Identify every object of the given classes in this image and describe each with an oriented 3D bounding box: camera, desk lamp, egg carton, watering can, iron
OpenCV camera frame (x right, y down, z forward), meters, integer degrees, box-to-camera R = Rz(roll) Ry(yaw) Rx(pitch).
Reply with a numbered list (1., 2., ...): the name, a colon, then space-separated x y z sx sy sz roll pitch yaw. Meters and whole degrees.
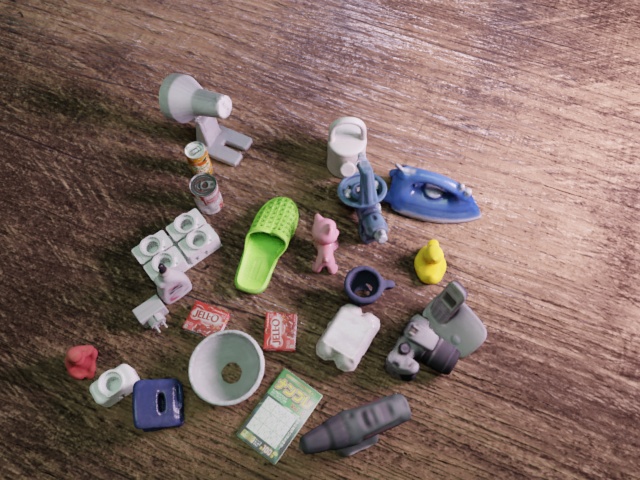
1. camera: 0.234 0.253 1.277 0.136 0.101 0.143 30 69 13
2. desk lamp: -0.292 -0.316 1.473 0.203 0.213 0.118 22 67 10
3. egg carton: 0.063 0.221 1.308 0.107 0.069 0.150 29 69 12
4. watering can: 0.071 -0.239 1.449 0.101 0.194 0.172 -20 67 -9
5. iron: 0.290 -0.123 1.426 0.258 0.141 0.119 15 66 7

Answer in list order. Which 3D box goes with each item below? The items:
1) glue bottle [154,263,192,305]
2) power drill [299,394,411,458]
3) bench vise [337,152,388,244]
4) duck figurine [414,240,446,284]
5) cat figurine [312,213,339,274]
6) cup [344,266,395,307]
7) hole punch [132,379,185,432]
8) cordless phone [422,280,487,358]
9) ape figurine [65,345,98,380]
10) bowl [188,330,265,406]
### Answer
1. glue bottle: -0.345 0.092 1.309 0.078 0.173 0.037 -40 71 -16
2. power drill: 0.069 0.384 1.157 0.230 0.208 0.075 -21 67 -9
3. bench vise: 0.124 -0.104 1.374 0.121 0.220 0.207 -34 70 -14
4. duck figurine: 0.270 0.049 1.378 0.077 0.086 0.104 5 66 2
5. cat figurine: 0.013 0.005 1.380 0.067 0.118 0.128 0 65 0
6. cup: 0.113 0.117 1.342 0.117 0.095 0.091 -3 65 -1
7. hole punch: -0.347 0.352 1.236 0.101 0.091 0.108 -8 66 -4
8. cordless phone: 0.309 0.171 1.268 0.094 0.185 0.147 -38 71 -16
9. ape figurine: -0.536 0.265 1.274 0.076 0.092 0.078 36 70 15
10. bowl: -0.203 0.290 1.273 0.167 0.075 0.167 0 65 0
